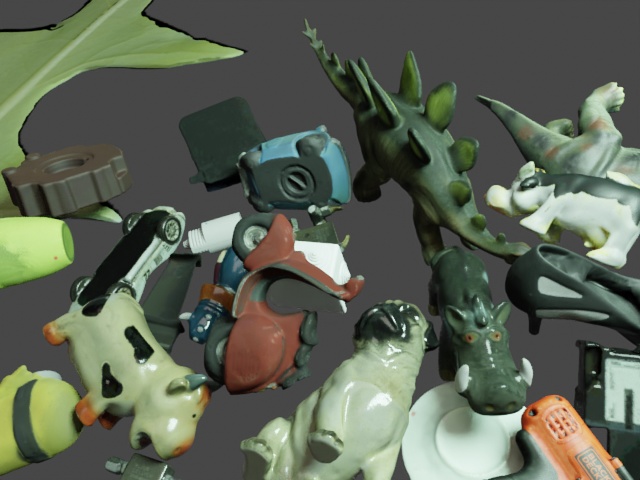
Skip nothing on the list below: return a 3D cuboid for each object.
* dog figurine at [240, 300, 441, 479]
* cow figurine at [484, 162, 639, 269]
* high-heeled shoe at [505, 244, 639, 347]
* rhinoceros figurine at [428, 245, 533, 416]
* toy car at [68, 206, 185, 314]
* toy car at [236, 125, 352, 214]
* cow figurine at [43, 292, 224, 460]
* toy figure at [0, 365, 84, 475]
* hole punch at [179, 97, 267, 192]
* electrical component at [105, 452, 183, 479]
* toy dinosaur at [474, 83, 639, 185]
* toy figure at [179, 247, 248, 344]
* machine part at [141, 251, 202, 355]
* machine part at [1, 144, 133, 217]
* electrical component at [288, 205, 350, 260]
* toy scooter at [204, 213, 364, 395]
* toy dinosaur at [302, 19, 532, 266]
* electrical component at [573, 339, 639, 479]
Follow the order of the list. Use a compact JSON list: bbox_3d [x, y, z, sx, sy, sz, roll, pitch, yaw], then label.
[{"bbox_3d":[0.021,0.152,0.500,0.172,0.121,0.190,-22,22,32],"label":"dog figurine"},{"bbox_3d":[0.268,-0.042,0.590,0.168,0.068,0.098,33,102,35],"label":"cow figurine"},{"bbox_3d":[0.302,0.046,0.505,0.249,0.145,0.086,-6,48,9],"label":"high-heeled shoe"},{"bbox_3d":[0.153,0.086,0.522,0.073,0.111,0.190,-2,40,3],"label":"rhinoceros figurine"},{"bbox_3d":[-0.245,0.031,0.694,0.074,0.056,0.202,5,48,24],"label":"toy car"},{"bbox_3d":[-0.027,-0.097,0.743,0.162,0.109,0.103,-5,25,22],"label":"toy car"},{"bbox_3d":[-0.188,0.137,0.559,0.127,0.085,0.195,-36,65,-5],"label":"cow figurine"},{"bbox_3d":[-0.328,0.203,0.538,0.180,0.082,0.089,-26,60,-18],"label":"toy figure"},{"bbox_3d":[-0.140,-0.135,0.814,0.142,0.092,0.116,-22,78,-12],"label":"hole punch"},{"bbox_3d":[-0.172,0.240,0.510,0.094,0.021,0.063,9,51,18],"label":"electrical component"},{"bbox_3d":[0.352,-0.080,0.637,0.405,0.131,0.192,15,52,31],"label":"toy dinosaur"},{"bbox_3d":[-0.105,0.060,0.638,0.064,0.057,0.154,13,57,29],"label":"toy figure"},{"bbox_3d":[-0.187,0.074,0.651,0.084,0.039,0.139,6,56,23],"label":"machine part"},{"bbox_3d":[-0.372,-0.093,0.797,0.179,0.056,0.179,-5,28,3],"label":"machine part"},{"bbox_3d":[-0.002,-0.001,0.678,0.078,0.045,0.102,-9,47,2],"label":"electrical component"},{"bbox_3d":[-0.032,0.069,0.523,0.135,0.075,0.183,12,89,11],"label":"toy scooter"},{"bbox_3d":[0.098,-0.128,0.671,0.105,0.198,0.472,-27,50,-17],"label":"toy dinosaur"},{"bbox_3d":[0.269,0.150,0.477,0.075,0.047,0.119,-1,80,14],"label":"electrical component"}]
